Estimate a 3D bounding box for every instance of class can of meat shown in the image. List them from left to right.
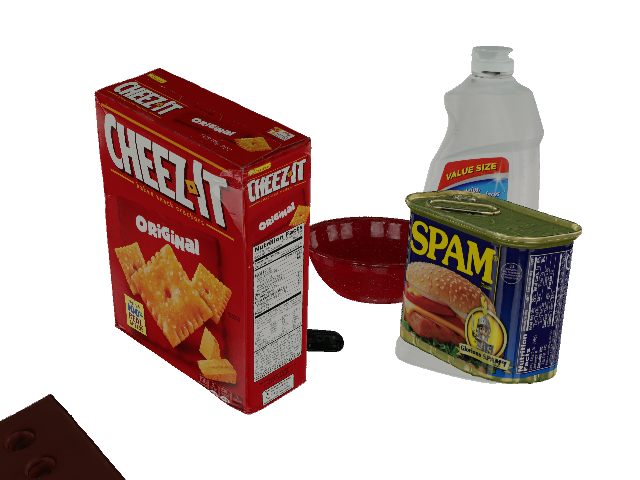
[{"bbox_3d":[0.090,0.024,0.591,0.057,0.084,0.102,-7,19,-34],"label":"can of meat"}]

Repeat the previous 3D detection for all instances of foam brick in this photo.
[{"bbox_3d":[-0.126,0.122,0.501,0.052,0.051,0.078,-29,43,-28],"label":"foam brick"}]

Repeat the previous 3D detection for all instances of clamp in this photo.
[{"bbox_3d":[-0.100,0.121,1.262,0.210,0.036,0.164,14,23,27],"label":"clamp"}]

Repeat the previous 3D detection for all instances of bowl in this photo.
[{"bbox_3d":[0.058,0.024,1.087,0.162,0.055,0.162,1,17,-1],"label":"bowl"}]

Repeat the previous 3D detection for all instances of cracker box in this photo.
[{"bbox_3d":[-0.089,0.002,0.793,0.164,0.214,0.072,28,41,35],"label":"cracker box"}]

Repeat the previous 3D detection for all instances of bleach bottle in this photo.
[{"bbox_3d":[0.115,-0.022,0.817,0.103,0.251,0.067,12,20,30],"label":"bleach bottle"}]
